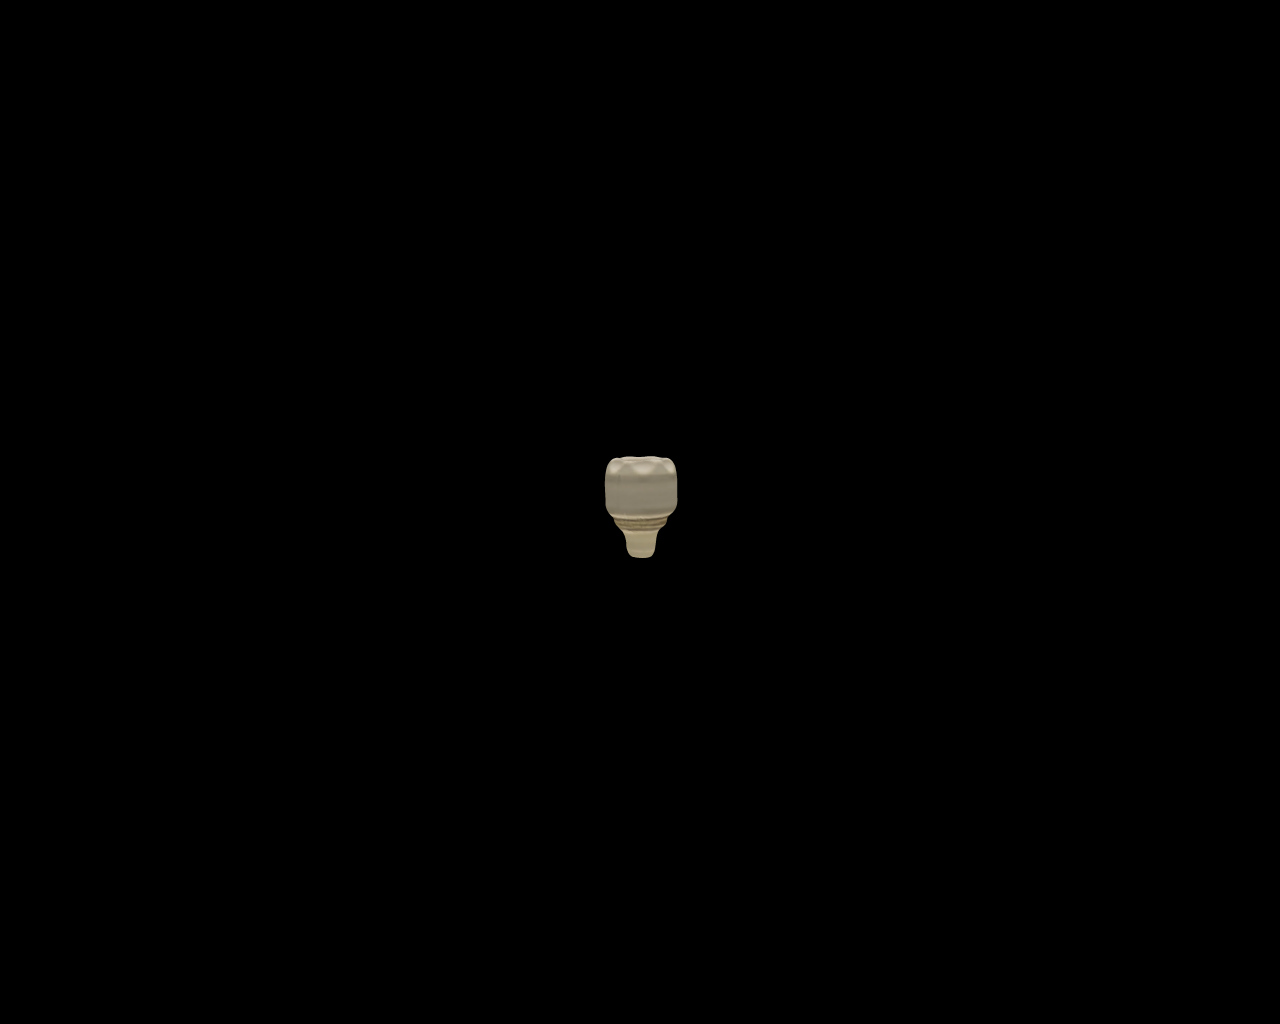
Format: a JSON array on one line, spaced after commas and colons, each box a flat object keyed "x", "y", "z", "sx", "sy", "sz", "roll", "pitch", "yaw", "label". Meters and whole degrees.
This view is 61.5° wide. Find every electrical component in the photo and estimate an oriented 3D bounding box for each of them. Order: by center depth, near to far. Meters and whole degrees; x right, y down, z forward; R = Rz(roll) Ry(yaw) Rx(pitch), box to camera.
[{"x": 0.001, "y": -0.003, "z": 0.650, "sx": 0.043, "sy": 0.062, "sz": 0.043, "roll": 0, "pitch": 7, "yaw": 0, "label": "electrical component"}]
